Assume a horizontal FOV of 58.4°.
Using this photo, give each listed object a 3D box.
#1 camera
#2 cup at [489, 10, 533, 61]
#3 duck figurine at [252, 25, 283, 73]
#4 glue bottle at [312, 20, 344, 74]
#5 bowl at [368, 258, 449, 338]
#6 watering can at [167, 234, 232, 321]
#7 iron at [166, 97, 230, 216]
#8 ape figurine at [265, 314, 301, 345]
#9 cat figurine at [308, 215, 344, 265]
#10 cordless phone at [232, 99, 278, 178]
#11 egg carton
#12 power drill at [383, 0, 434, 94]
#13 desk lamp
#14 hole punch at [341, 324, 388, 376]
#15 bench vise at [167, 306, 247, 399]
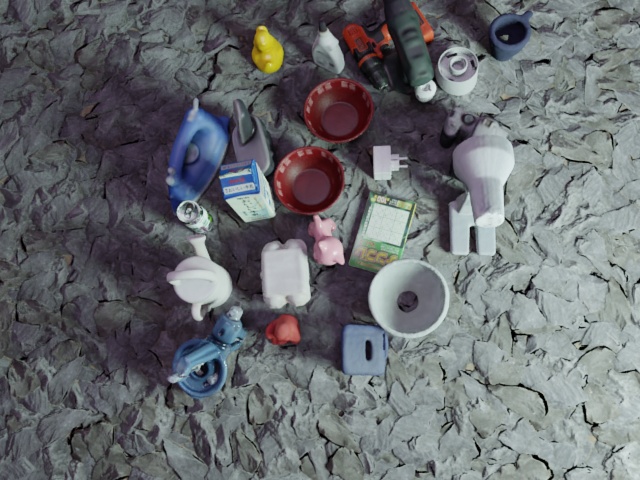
[{"bbox_3d":[0.325,-0.205,1.257,0.143,0.101,0.137,27,82,11],"label":"camera"},{"bbox_3d":[0.433,-0.462,1.306,0.091,0.095,0.118,44,85,13],"label":"cup"},{"bbox_3d":[-0.130,-0.459,1.366,0.077,0.086,0.104,-11,77,3],"label":"duck figurine"},{"bbox_3d":[0.014,-0.445,1.303,0.078,0.173,0.037,30,82,11],"label":"glue bottle"},{"bbox_3d":[0.186,0.126,1.212,0.167,0.075,0.167,-1,78,6],"label":"bowl"},{"bbox_3d":[-0.260,0.077,1.206,0.101,0.194,0.173,-24,76,0],"label":"watering can"},{"bbox_3d":[-0.299,-0.189,1.295,0.118,0.141,0.258,17,80,9],"label":"iron"},{"bbox_3d":[-0.077,0.193,1.215,0.077,0.092,0.076,29,82,11],"label":"ape figurine"},{"bbox_3d":[0.011,0.004,1.234,0.067,0.118,0.128,-19,76,2],"label":"cat figurine"},{"bbox_3d":[-0.158,-0.218,1.265,0.094,0.185,0.147,-20,76,1],"label":"cordless phone"},{"bbox_3d":[-0.076,0.074,1.253,0.107,0.069,0.150,-7,77,4],"label":"egg carton"},{"bbox_3d":[0.184,-0.427,1.264,0.075,0.208,0.229,-20,76,1],"label":"power drill"},{"bbox_3d":[0.330,-0.086,1.173,0.118,0.213,0.203,0,78,6],"label":"desk lamp"},{"bbox_3d":[0.092,0.227,1.191,0.101,0.091,0.109,-1,78,6],"label":"hole punch"},{"bbox_3d":[-0.239,0.223,1.159,0.121,0.220,0.207,12,79,9],"label":"bench vise"}]
